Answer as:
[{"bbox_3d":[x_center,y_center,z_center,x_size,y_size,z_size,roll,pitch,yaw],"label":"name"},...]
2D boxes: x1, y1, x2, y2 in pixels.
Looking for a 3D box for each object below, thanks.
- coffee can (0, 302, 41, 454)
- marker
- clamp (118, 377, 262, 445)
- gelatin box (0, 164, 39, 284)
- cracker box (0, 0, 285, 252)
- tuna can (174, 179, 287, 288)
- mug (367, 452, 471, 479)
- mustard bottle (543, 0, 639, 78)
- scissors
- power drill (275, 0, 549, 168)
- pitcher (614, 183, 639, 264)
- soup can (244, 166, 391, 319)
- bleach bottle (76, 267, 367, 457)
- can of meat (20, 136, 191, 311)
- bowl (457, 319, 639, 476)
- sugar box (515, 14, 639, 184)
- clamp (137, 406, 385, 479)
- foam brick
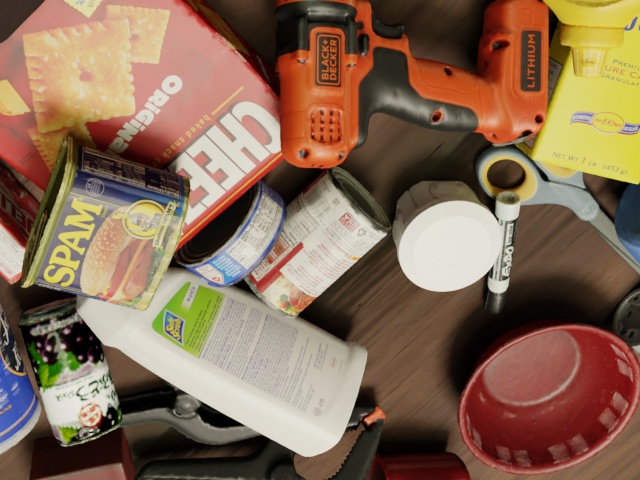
[{"bbox_3d":[-0.273,0.080,0.771,0.103,0.103,0.140,-14,114,-2],"label":"coffee can"},{"bbox_3d":[0.145,0.014,0.856,0.020,0.020,0.121,-7,130,-6],"label":"marker"},{"bbox_3d":[-0.112,0.117,0.871,0.171,0.039,0.120,9,124,-12],"label":"clamp"},{"bbox_3d":[-0.230,-0.024,0.744,0.030,0.073,0.089,-33,121,10],"label":"gelatin box"},{"bbox_3d":[-0.135,-0.100,0.716,0.164,0.072,0.213,-39,120,14],"label":"cracker box"},{"bbox_3d":[-0.065,-0.008,0.776,0.086,0.086,0.033,-41,121,14],"label":"tuna can"},{"bbox_3d":[0.088,0.230,0.934,0.081,0.117,0.093,0,87,-16],"label":"mug"},{"bbox_3d":[0.182,-0.201,0.683,0.096,0.058,0.192,8,105,19],"label":"mustard bottle"},{"bbox_3d":[0.192,-0.023,0.854,0.096,0.016,0.201,-26,121,8],"label":"scissors"},{"bbox_3d":[0.060,-0.137,0.715,0.187,0.057,0.184,1,90,-19],"label":"power drill"},{"bbox_3d":[0.353,0.023,0.856,0.145,0.149,0.242,-36,118,29],"label":"pitcher"},{"bbox_3d":[-0.005,0.001,0.803,0.102,0.068,0.068,-43,119,15],"label":"soup can"},{"bbox_3d":[-0.086,0.069,0.823,0.250,0.102,0.068,33,143,-18],"label":"bleach bottle"},{"bbox_3d":[-0.140,-0.007,0.698,0.083,0.057,0.102,16,121,-21],"label":"can of meat"},{"bbox_3d":[0.190,0.124,0.918,0.162,0.055,0.162,-4,121,-8],"label":"bowl"},{"bbox_3d":[0.215,-0.135,0.763,0.093,0.048,0.176,11,113,-16],"label":"sugar box"},{"bbox_3d":[-0.027,0.216,0.897,0.210,0.164,0.036,-27,162,-10],"label":"clamp"},{"bbox_3d":[-0.198,0.195,0.894,0.078,0.053,0.051,-11,122,-2],"label":"foam brick"}]
